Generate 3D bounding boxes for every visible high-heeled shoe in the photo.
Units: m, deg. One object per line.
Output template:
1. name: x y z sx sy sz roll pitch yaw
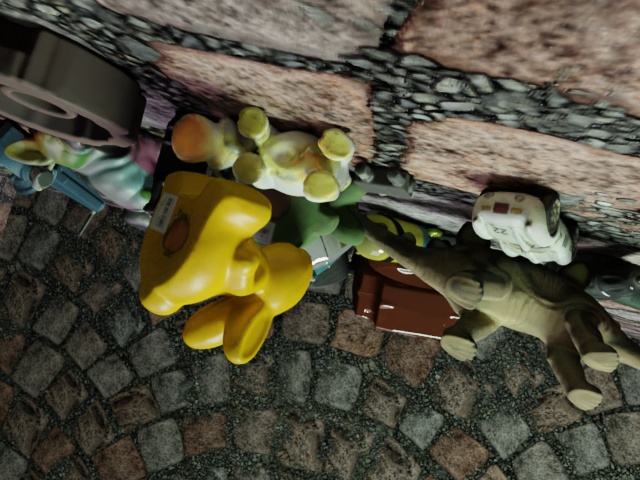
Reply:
1. high-heeled shoe: -0.009 0.022 0.983 0.145 0.086 0.249 -12 -161 34

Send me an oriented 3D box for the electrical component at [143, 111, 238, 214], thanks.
1. electrical component: -0.136 -0.068 0.605 0.058 0.115 0.134 16 173 7

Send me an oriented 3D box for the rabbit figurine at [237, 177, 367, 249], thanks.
1. rabbit figurine: -0.021 -0.053 0.650 0.159 0.121 0.170 7 -168 10

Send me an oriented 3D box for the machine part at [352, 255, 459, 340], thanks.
1. machine part: 0.157 0.086 0.910 0.202 0.087 0.201 8 -163 -1

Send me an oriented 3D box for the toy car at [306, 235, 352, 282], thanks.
1. toy car: -0.002 -0.002 0.774 0.161 0.109 0.103 -27 -167 -37

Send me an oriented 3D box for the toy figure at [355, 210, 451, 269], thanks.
1. toy figure: 0.136 0.006 0.849 0.180 0.082 0.089 19 178 -26

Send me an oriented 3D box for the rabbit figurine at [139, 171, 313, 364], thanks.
1. rabbit figurine: -0.073 0.032 0.509 0.122 0.162 0.173 4 168 41

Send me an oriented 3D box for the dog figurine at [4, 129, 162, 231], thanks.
1. dog figurine: -0.287 -0.100 0.712 0.219 0.108 0.191 21 158 -23

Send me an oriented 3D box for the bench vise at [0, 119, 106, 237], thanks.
1. bench vise: -0.437 -0.110 0.881 0.224 0.129 0.240 20 162 37

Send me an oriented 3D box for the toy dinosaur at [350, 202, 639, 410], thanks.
1. toy dinosaur: 0.211 0.059 0.661 0.472 0.105 0.198 28 -147 16

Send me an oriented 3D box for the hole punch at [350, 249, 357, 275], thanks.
1. hole punch: 0.117 0.017 1.122 0.142 0.092 0.116 8 -158 35

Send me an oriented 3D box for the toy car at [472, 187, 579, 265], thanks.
1. toy car: 0.219 -0.009 0.565 0.074 0.056 0.201 11 173 35

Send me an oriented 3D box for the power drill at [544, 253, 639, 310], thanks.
1. power drill: 0.435 0.074 0.747 0.207 0.086 0.232 12 177 -10

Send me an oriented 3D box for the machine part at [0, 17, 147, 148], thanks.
1. machine part: -0.250 -0.139 0.488 0.179 0.056 0.179 14 174 2

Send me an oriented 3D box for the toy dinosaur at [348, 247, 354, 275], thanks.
1. toy dinosaur: -0.032 0.010 1.256 0.405 0.131 0.192 12 -171 -24

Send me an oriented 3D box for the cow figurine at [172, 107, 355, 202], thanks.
1. cow figurine: -0.052 -0.081 0.517 0.167 0.068 0.098 15 -179 5

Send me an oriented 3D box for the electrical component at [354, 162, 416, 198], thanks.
1. electrical component: 0.073 -0.063 0.586 0.063 0.021 0.094 12 174 22
